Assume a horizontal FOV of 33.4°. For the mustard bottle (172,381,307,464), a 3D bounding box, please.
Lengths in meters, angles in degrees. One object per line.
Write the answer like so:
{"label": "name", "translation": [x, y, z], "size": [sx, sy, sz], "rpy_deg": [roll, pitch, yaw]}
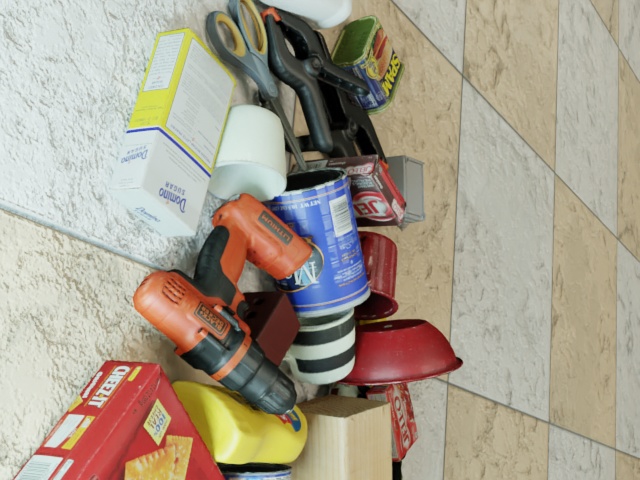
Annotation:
{"label": "mustard bottle", "translation": [-0.066, 0.182, 1.048], "size": [0.191, 0.096, 0.058], "rpy_deg": [22, 97, -59]}

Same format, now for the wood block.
{"label": "wood block", "translation": [0.020, 0.282, 1.167], "size": [0.090, 0.090, 0.206], "rpy_deg": [-5, 95, -51]}

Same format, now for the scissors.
{"label": "scissors", "translation": [-0.068, -0.165, 1.132], "size": [0.096, 0.016, 0.202], "rpy_deg": [-15, 89, -54]}

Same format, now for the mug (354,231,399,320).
{"label": "mug", "translation": [0.051, 0.036, 1.269], "size": [0.117, 0.093, 0.081], "rpy_deg": [92, 4, -63]}

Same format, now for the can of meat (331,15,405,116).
{"label": "can of meat", "translation": [0.059, -0.223, 1.360], "size": [0.084, 0.058, 0.102], "rpy_deg": [57, 40, -37]}

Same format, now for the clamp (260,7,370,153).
{"label": "clamp", "translation": [-0.008, -0.196, 1.214], "size": [0.171, 0.039, 0.120], "rpy_deg": [59, 41, -19]}

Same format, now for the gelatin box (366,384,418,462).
{"label": "gelatin box", "translation": [0.087, 0.211, 1.273], "size": [0.073, 0.030, 0.089], "rpy_deg": [-27, 107, -65]}

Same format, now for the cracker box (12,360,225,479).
{"label": "cracker box", "translation": [-0.154, 0.234, 0.898], "size": [0.164, 0.072, 0.213], "rpy_deg": [-56, 134, -42]}

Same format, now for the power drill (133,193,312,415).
{"label": "power drill", "translation": [-0.072, 0.056, 1.029], "size": [0.184, 0.057, 0.187], "rpy_deg": [43, 40, -15]}

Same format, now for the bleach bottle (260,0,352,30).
{"label": "bleach bottle", "translation": [-0.057, -0.298, 1.150], "size": [0.250, 0.068, 0.102], "rpy_deg": [-1, 79, -59]}

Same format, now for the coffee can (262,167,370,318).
{"label": "coffee can", "translation": [-0.008, 0.001, 1.162], "size": [0.102, 0.103, 0.140], "rpy_deg": [-35, 117, -57]}

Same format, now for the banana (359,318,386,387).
{"label": "banana", "translation": [0.082, 0.155, 1.372], "size": [0.069, 0.037, 0.198], "rpy_deg": [-27, 111, -57]}

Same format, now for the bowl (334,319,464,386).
{"label": "bowl", "translation": [0.085, 0.127, 1.255], "size": [0.161, 0.162, 0.055], "rpy_deg": [-12, 96, -60]}

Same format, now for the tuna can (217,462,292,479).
{"label": "tuna can", "translation": [-0.070, 0.238, 1.041], "size": [0.086, 0.086, 0.034], "rpy_deg": [10, 79, -60]}

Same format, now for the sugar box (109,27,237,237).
{"label": "sugar box", "translation": [-0.136, -0.101, 1.007], "size": [0.093, 0.048, 0.176], "rpy_deg": [46, 52, -49]}

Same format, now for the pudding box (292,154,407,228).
{"label": "pudding box", "translation": [0.032, -0.054, 1.229], "size": [0.090, 0.114, 0.039], "rpy_deg": [55, 45, -42]}

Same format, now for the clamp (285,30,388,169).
{"label": "clamp", "translation": [0.024, -0.146, 1.306], "size": [0.209, 0.036, 0.164], "rpy_deg": [33, 59, -51]}

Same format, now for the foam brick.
{"label": "foam brick", "translation": [-0.063, 0.096, 1.104], "size": [0.078, 0.053, 0.051], "rpy_deg": [-60, 136, -45]}
